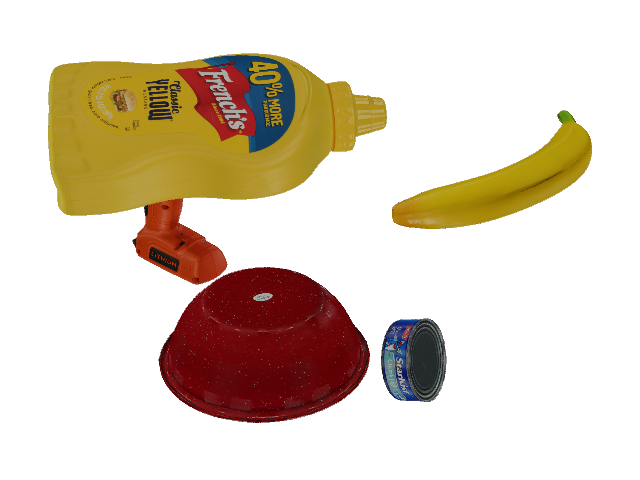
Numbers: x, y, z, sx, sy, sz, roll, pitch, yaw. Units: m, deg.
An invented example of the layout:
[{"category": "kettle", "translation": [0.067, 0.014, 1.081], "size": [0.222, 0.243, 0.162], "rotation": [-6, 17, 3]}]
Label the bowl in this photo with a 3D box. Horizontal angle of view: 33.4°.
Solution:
[{"category": "bowl", "translation": [-0.043, 0.066, 0.807], "size": [0.162, 0.055, 0.162], "rotation": [0, 29, 0]}]

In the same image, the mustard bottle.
[{"category": "mustard bottle", "translation": [-0.057, -0.066, 0.616], "size": [0.191, 0.096, 0.058], "rotation": [-5, -40, -7]}]

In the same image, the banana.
[{"category": "banana", "translation": [0.150, -0.048, 0.842], "size": [0.197, 0.037, 0.070], "rotation": [-27, 26, -25]}]

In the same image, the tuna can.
[{"category": "tuna can", "translation": [0.096, 0.123, 1.102], "size": [0.034, 0.086, 0.086], "rotation": [-3, -2, 32]}]

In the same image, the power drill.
[{"category": "power drill", "translation": [-0.136, -0.051, 1.118], "size": [0.185, 0.188, 0.057], "rotation": [25, 36, 32]}]
